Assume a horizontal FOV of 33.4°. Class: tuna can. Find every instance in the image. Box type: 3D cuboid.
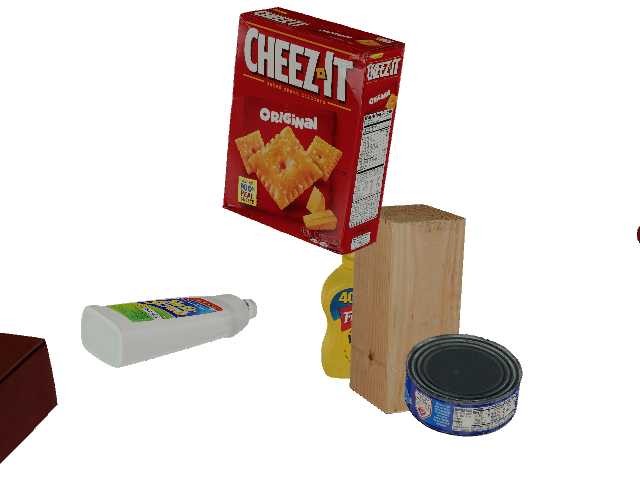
[{"bbox_3d":[0.105,0.107,0.795,0.086,0.034,0.086,1,29,-1],"label":"tuna can"}]

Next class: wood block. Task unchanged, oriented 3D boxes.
[{"bbox_3d":[0.092,0.071,1.157,0.090,0.206,0.091,-4,14,-25],"label":"wood block"}]

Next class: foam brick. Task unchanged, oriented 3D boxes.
[{"bbox_3d":[-0.213,0.100,0.678,0.053,0.051,0.078,6,29,22],"label":"foam brick"}]

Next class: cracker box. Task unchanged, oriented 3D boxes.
[{"bbox_3d":[-0.013,-0.111,1.082,0.164,0.214,0.071,23,29,31],"label":"cracker box"}]

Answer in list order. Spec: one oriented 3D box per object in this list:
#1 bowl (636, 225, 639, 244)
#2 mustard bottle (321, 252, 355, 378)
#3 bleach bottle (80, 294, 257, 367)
[{"bbox_3d":[0.421,0.023,1.147,0.162,0.055,0.162,-1,25,0],"label":"bowl"},{"bbox_3d":[0.049,0.090,1.437,0.096,0.192,0.058,-4,21,-8],"label":"mustard bottle"},{"bbox_3d":[-0.197,0.112,1.476,0.250,0.068,0.103,-10,24,-43],"label":"bleach bottle"}]
